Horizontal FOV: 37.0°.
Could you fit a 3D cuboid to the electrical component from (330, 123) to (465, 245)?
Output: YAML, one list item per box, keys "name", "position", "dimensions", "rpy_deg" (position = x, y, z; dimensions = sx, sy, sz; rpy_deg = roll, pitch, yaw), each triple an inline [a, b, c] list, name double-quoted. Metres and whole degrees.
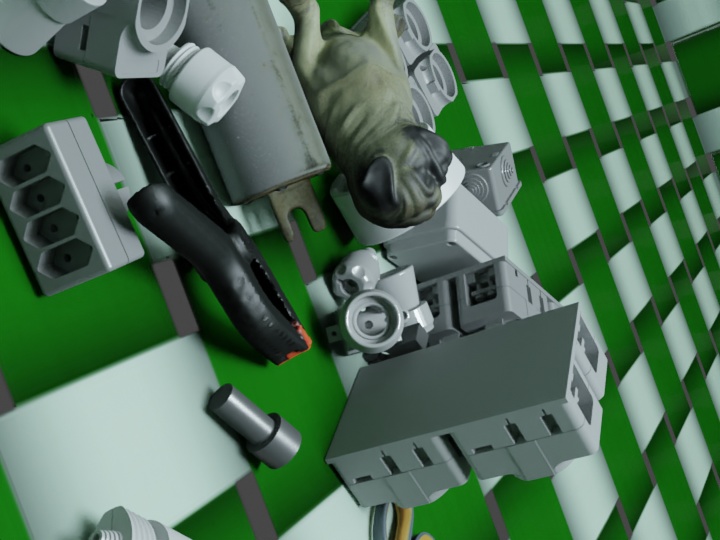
- name: "electrical component"
  position: [0.025, -0.078, 0.885]
  dimensions: [0.060, 0.108, 0.108]
  rpy_deg: [53, 32, -19]

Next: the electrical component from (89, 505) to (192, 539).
- name: "electrical component"
  position: [-0.109, 0.153, 0.557]
  dimensions: [0.081, 0.043, 0.043]
  rpy_deg: [44, 38, -41]

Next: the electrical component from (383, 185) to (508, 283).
- name: "electrical component"
  position: [0.080, -0.025, 0.973]
  dimensions: [0.113, 0.078, 0.057]
  rpy_deg: [35, 51, -49]

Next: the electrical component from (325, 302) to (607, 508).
- name: "electrical component"
  position: [0.080, 0.102, 0.778]
  dimensions: [0.060, 0.186, 0.105]
  rpy_deg: [58, 30, -23]

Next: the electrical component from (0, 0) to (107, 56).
- name: "electrical component"
  position: [-0.176, -0.154, 0.609]
  dimensions: [0.044, 0.065, 0.044]
  rpy_deg: [40, 40, -45]

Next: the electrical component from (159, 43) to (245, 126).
- name: "electrical component"
  position: [-0.110, -0.126, 0.695]
  dimensions: [0.062, 0.043, 0.043]
  rpy_deg: [38, 31, 1]

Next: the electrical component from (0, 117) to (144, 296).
- name: "electrical component"
  position: [-0.153, -0.039, 0.597]
  dimensions: [0.083, 0.047, 0.076]
  rpy_deg: [67, 23, -6]

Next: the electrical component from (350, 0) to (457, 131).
- name: "electrical component"
  position: [0.029, -0.178, 1.003]
  dimensions: [0.105, 0.060, 0.186]
  rpy_deg: [60, 29, -19]

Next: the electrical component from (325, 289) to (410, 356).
- name: "electrical component"
  position: [0.007, 0.040, 0.815]
  dimensions: [0.055, 0.066, 0.048]
  rpy_deg: [114, -39, -81]

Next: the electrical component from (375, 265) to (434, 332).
- name: "electrical component"
  position: [0.033, 0.029, 0.893]
  dimensions: [0.045, 0.045, 0.055]
  rpy_deg: [-32, 102, -62]

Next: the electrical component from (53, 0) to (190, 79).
- name: "electrical component"
  position: [-0.140, -0.164, 0.645]
  dimensions: [0.050, 0.056, 0.089]
  rpy_deg: [-23, 130, -63]

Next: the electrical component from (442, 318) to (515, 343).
- name: "electrical component"
  position: [0.090, 0.088, 0.876]
  dimensions: [0.063, 0.121, 0.078]
  rpy_deg: [45, 36, -35]

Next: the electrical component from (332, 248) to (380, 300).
- name: "electrical component"
  position: [0.000, 0.000, 0.864]
  dimensions: [0.035, 0.035, 0.061]
  rpy_deg: [61, 27, -17]

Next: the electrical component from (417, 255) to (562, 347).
- name: "electrical component"
  position: [0.129, 0.064, 0.979]
  dimensions: [0.186, 0.105, 0.060]
  rpy_deg: [35, 44, -48]

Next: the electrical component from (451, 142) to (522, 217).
- name: "electrical component"
  position: [0.100, -0.084, 1.032]
  dimensions: [0.099, 0.100, 0.048]
  rpy_deg: [-50, 130, -59]
